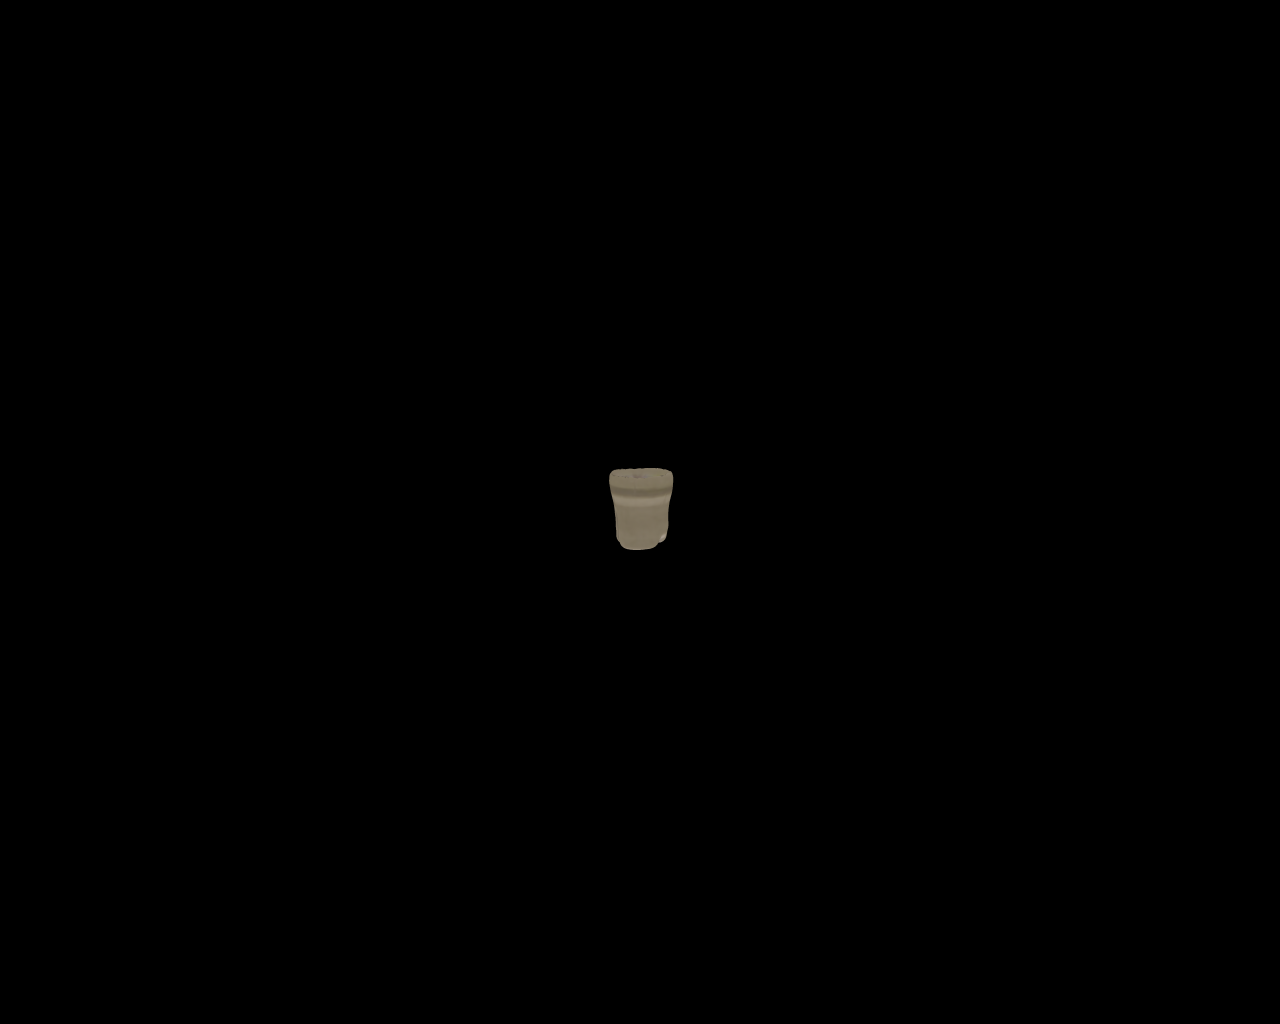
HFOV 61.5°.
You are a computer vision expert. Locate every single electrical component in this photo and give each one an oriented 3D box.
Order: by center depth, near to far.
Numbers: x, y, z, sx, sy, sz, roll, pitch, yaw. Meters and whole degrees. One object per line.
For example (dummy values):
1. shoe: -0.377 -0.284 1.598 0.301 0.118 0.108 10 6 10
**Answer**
1. electrical component: 0.001 -0.003 0.650 0.040 0.046 0.040 0 12 0
